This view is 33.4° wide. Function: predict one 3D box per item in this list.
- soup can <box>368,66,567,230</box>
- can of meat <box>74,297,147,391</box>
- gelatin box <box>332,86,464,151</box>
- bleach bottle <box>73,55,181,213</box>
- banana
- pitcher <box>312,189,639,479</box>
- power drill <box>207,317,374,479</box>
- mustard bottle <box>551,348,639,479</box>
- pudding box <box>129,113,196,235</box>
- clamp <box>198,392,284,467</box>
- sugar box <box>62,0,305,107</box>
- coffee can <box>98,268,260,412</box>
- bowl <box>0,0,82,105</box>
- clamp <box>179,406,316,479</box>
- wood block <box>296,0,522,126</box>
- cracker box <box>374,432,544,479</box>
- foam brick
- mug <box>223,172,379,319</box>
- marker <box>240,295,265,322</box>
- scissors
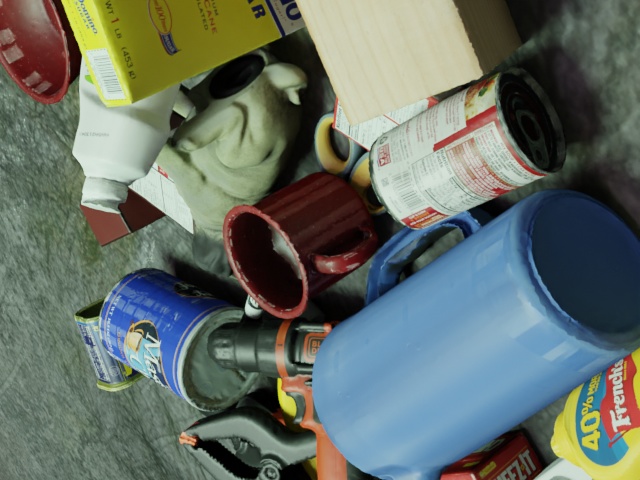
[{"bbox_3d":[0.088,-0.053,0.650,0.102,0.068,0.068,-25,95,38],"label":"soup can"},{"bbox_3d":[-0.201,0.099,1.135,0.058,0.101,0.084,4,116,52],"label":"can of meat"},{"bbox_3d":[0.052,-0.091,0.728,0.089,0.030,0.073,37,142,28],"label":"gelatin box"},{"bbox_3d":[-0.133,-0.144,0.766,0.103,0.068,0.251,5,81,48],"label":"bleach bottle"},{"bbox_3d":[-0.002,0.173,0.999,0.070,0.037,0.198,-14,107,33],"label":"banana"},{"bbox_3d":[0.101,0.057,0.706,0.149,0.144,0.243,44,142,0],"label":"pitcher"},{"bbox_3d":[-0.015,0.155,0.858,0.185,0.057,0.187,0,79,25],"label":"power drill"},{"bbox_3d":[0.198,0.099,0.632,0.058,0.096,0.192,22,149,-13],"label":"mustard bottle"},{"bbox_3d":[-0.137,-0.068,0.979,0.114,0.039,0.090,35,140,34],"label":"pudding box"},{"bbox_3d":[-0.078,0.195,1.100,0.172,0.039,0.120,-48,61,46],"label":"clamp"},{"bbox_3d":[-0.081,-0.163,0.710,0.048,0.175,0.093,8,123,50],"label":"sugar box"},{"bbox_3d":[-0.136,0.095,1.046,0.141,0.102,0.103,21,131,43],"label":"coffee can"},{"bbox_3d":[-0.263,-0.213,1.011,0.162,0.055,0.162,32,138,34],"label":"bowl"},{"bbox_3d":[-0.033,0.218,0.986,0.210,0.036,0.164,8,108,24],"label":"clamp"},{"bbox_3d":[0.029,-0.183,0.609,0.090,0.090,0.206,-18,102,31],"label":"wood block"},{"bbox_3d":[0.143,0.267,0.851,0.164,0.072,0.214,-27,92,55],"label":"cracker box"},{"bbox_3d":[-0.196,-0.032,1.069,0.078,0.052,0.051,-18,101,56],"label":"foam brick"},{"bbox_3d":[-0.005,0.001,0.793,0.117,0.081,0.093,8,122,50],"label":"mug"},{"bbox_3d":[-0.049,0.040,0.890,0.020,0.020,0.121,43,139,22],"label":"marker"},{"bbox_3d":[0.008,-0.031,0.843,0.096,0.016,0.202,56,146,7],"label":"scissors"}]
